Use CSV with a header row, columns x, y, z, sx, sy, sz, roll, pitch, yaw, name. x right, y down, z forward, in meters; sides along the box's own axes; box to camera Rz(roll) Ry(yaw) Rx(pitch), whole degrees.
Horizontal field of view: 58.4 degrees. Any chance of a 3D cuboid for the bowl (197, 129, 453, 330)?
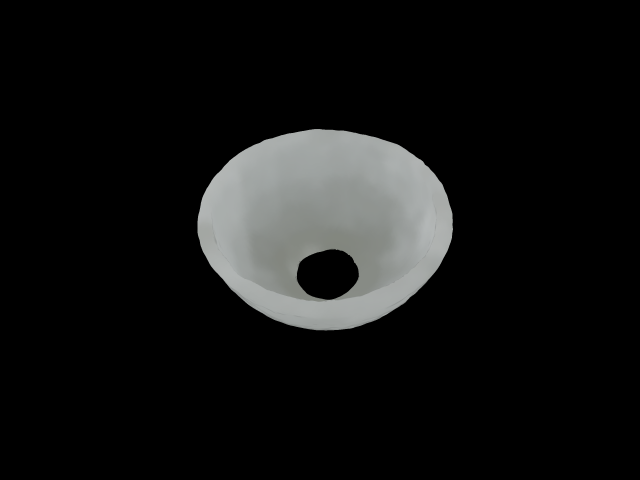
x,y,z,sx,sy,sz,roll,pitch,yaw,name
0.004,0.001,0.400,0.167,0.075,0.167,0,49,0,bowl
